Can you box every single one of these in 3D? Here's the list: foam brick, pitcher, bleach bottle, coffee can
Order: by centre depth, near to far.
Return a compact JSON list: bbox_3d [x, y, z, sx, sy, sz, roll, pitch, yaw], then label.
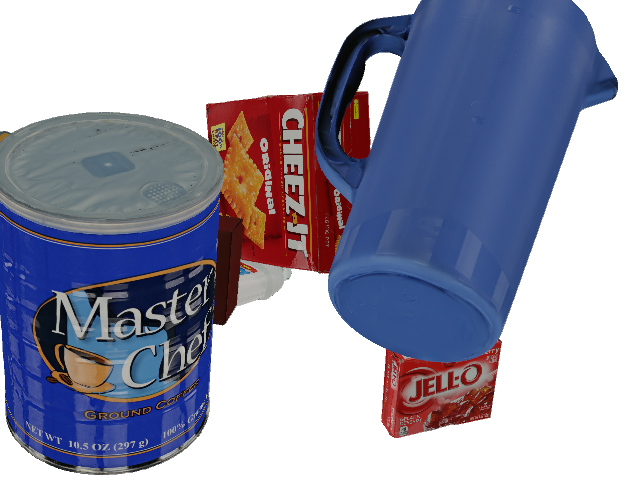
[{"bbox_3d":[-0.100,0.024,0.506,0.102,0.140,0.103,5,31,-3],"label":"coffee can"},{"bbox_3d":[0.081,-0.051,0.691,0.149,0.242,0.145,-17,-49,46],"label":"pitcher"},{"bbox_3d":[-0.094,0.021,0.852,0.053,0.078,0.051,6,14,6],"label":"foam brick"},{"bbox_3d":[-0.147,0.057,1.437,0.250,0.068,0.103,-11,26,-43],"label":"bleach bottle"}]

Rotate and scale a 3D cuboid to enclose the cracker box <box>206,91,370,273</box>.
[{"bbox_3d":[-0.035,-0.059,1.044,0.072,0.164,0.214,-7,7,-30],"label":"cracker box"}]

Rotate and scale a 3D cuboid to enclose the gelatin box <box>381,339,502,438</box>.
[{"bbox_3d":[0.093,0.110,0.831,0.089,0.073,0.030,-8,29,-20],"label":"gelatin box"}]

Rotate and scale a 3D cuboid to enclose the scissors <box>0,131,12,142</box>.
[{"bbox_3d":[-0.284,-0.029,1.074,0.016,0.201,0.096,-24,28,25],"label":"scissors"}]
